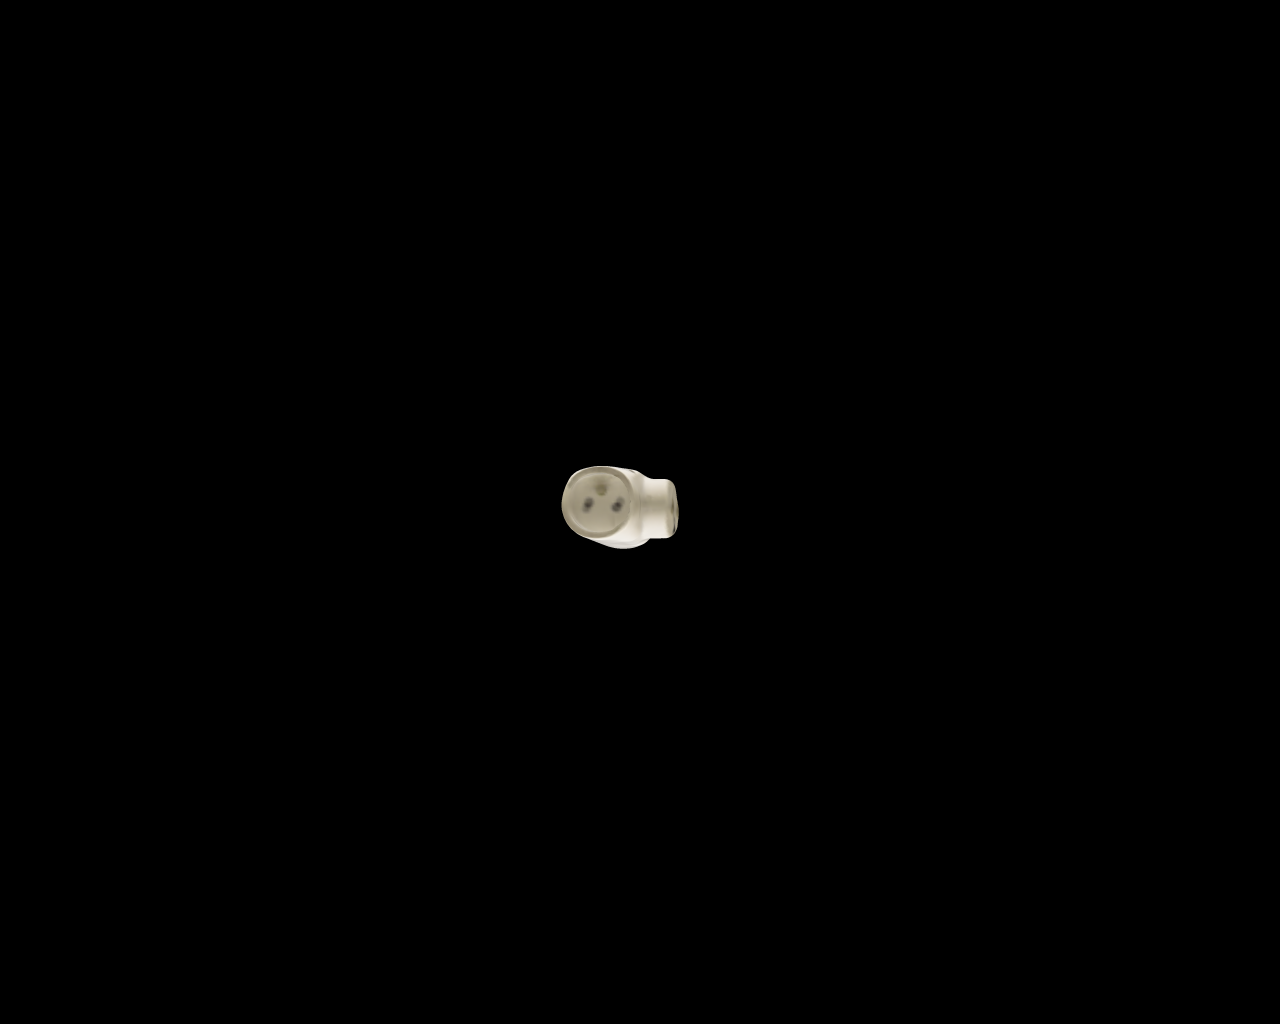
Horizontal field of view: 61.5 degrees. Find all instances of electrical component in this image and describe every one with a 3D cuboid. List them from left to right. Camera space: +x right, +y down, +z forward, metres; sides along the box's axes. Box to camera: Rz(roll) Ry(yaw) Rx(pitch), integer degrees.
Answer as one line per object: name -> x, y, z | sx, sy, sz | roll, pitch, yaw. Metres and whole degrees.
electrical component -> 0.001, -0.003, 0.650 | 0.079, 0.043, 0.077 | -1, -7, 11
